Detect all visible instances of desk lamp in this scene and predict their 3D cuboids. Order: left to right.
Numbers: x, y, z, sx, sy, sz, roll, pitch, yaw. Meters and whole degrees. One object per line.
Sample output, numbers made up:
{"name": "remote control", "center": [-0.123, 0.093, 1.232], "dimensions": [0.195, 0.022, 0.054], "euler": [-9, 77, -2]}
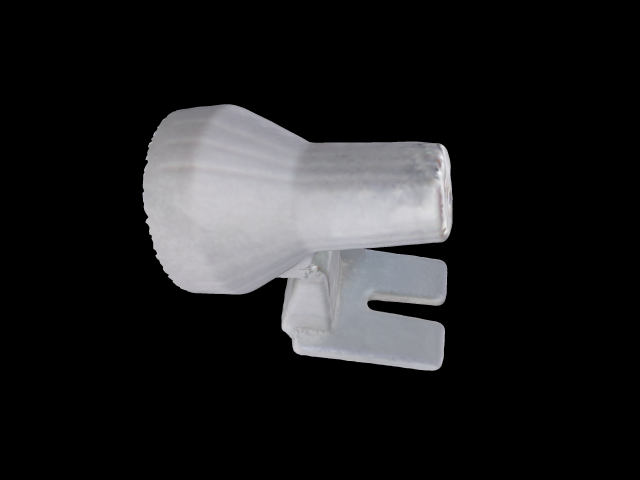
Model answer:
{"name": "desk lamp", "center": [0.004, 0.001, 0.400], "dimensions": [0.203, 0.213, 0.118], "euler": [6, 63, 4]}
